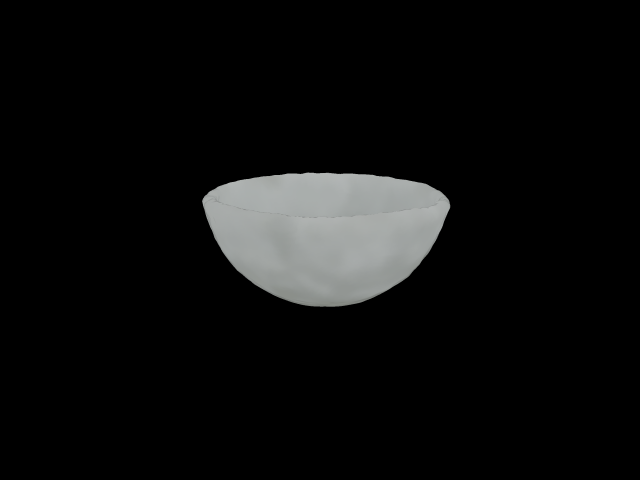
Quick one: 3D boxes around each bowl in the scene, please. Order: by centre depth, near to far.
[{"bbox_3d":[0.004,0.001,0.400,0.167,0.075,0.167,0,16,0],"label":"bowl"}]
